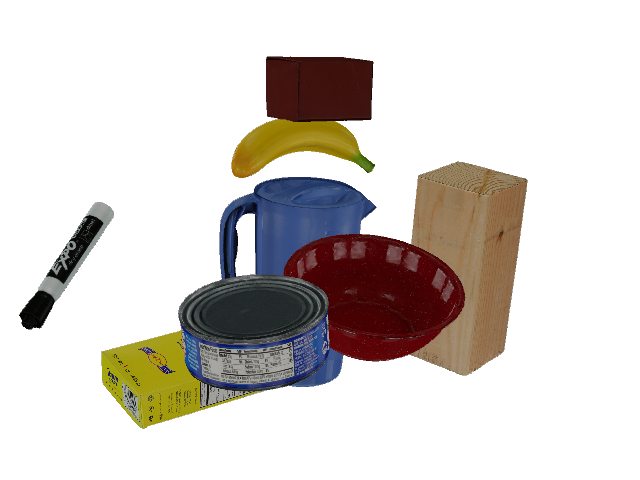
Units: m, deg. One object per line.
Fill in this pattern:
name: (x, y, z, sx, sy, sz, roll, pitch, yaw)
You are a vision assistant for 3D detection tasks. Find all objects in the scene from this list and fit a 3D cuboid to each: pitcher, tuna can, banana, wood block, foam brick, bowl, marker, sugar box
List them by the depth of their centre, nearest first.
tuna can: (-0.037, 0.052, 0.612, 0.086, 0.034, 0.086, -3, 22, 1)
marker: (-0.194, 0.019, 0.817, 0.020, 0.121, 0.020, 16, -37, 13)
foam brick: (-0.001, -0.128, 0.904, 0.078, 0.051, 0.053, -6, 15, -33)
bowl: (0.045, 0.059, 0.951, 0.162, 0.055, 0.162, 5, 31, -3)
sugar box: (-0.119, 0.125, 1.066, 0.175, 0.048, 0.093, -16, 32, -30)
banana: (-0.024, -0.099, 1.106, 0.197, 0.037, 0.070, -7, 49, -43)
wood block: (0.156, 0.029, 1.171, 0.090, 0.206, 0.090, 19, 25, 34)
pitcher: (-0.030, 0.050, 1.298, 0.149, 0.243, 0.144, 13, 20, 25)
